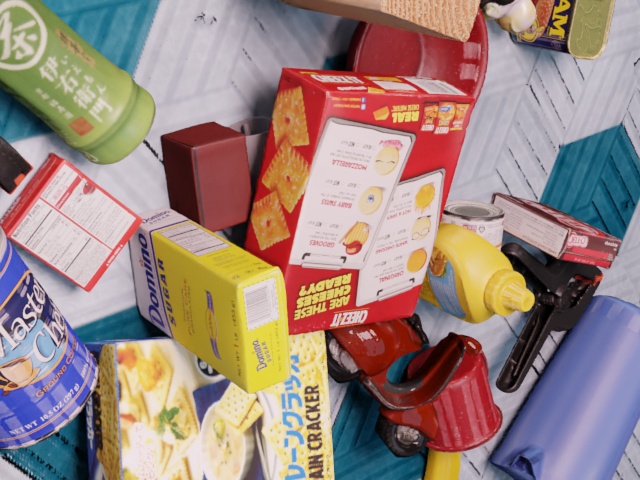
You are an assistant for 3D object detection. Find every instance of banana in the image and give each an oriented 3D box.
[{"bbox_3d":[0.118,0.288,1.183,0.069,0.037,0.198,24,91,-43],"label":"banana"}]

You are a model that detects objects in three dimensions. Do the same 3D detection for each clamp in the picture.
[{"bbox_3d":[-0.261,-0.091,0.720,0.039,0.120,0.171,-44,150,-9],"label":"clamp"},{"bbox_3d":[0.252,0.074,1.181,0.209,0.036,0.164,-9,107,-49],"label":"clamp"}]

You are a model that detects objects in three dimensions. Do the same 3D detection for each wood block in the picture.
[{"bbox_3d":[0.024,-0.217,0.806,0.090,0.206,0.090,8,101,-40],"label":"wood block"}]

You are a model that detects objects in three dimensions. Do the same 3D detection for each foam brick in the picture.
[{"bbox_3d":[-0.093,-0.052,0.880,0.051,0.053,0.078,-21,120,-31],"label":"foam brick"}]

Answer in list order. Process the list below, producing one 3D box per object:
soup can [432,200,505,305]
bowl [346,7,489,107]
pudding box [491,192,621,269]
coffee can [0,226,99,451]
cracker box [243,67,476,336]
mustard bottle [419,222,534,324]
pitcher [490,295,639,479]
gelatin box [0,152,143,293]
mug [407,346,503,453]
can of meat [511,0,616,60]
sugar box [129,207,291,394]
[{"bbox_3d":[0.149,0.016,1.085,0.068,0.069,0.102,-9,111,-36],"label":"soup can"},{"bbox_3d":[0.078,-0.162,0.969,0.161,0.055,0.162,-14,115,-33],"label":"bowl"},{"bbox_3d":[0.243,-0.010,1.118,0.089,0.114,0.039,11,103,-40],"label":"pudding box"},{"bbox_3d":[-0.240,0.069,0.778,0.102,0.103,0.140,-41,127,-19],"label":"coffee can"},{"bbox_3d":[0.026,-0.034,0.901,0.163,0.072,0.214,-5,119,-38],"label":"cracker box"},{"bbox_3d":[0.120,0.027,0.984,0.058,0.192,0.096,-33,124,-24],"label":"mustard bottle"},{"bbox_3d":[0.315,0.195,1.250,0.145,0.149,0.243,31,82,-5],"label":"pitcher"},{"bbox_3d":[-0.194,-0.013,0.830,0.089,0.030,0.073,41,80,-36],"label":"gelatin box"},{"bbox_3d":[0.145,0.156,1.126,0.117,0.093,0.081,-40,123,-39],"label":"mug"},{"bbox_3d":[0.239,-0.234,1.048,0.057,0.084,0.102,-3,109,-37],"label":"can of meat"},{"bbox_3d":[-0.091,0.043,0.835,0.048,0.176,0.093,-19,117,-34],"label":"sugar box"}]
